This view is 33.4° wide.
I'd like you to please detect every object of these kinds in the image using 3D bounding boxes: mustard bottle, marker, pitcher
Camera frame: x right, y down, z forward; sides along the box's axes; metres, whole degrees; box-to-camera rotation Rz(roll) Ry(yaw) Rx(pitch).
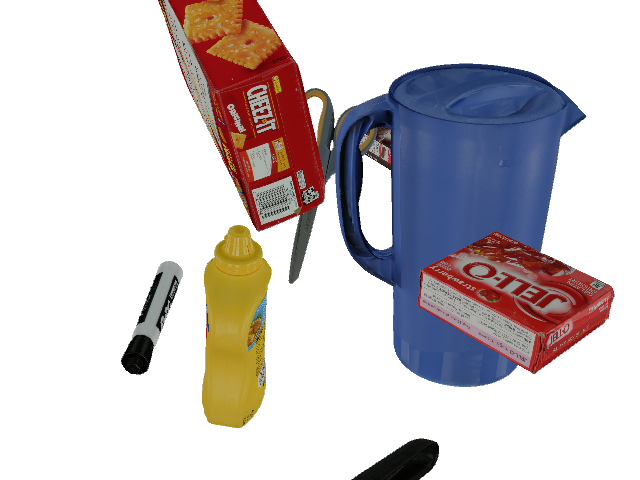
[{"bbox_3d":[-0.075,0.069,0.951,0.058,0.192,0.096,9,36,5],"label":"mustard bottle"},{"bbox_3d":[-0.118,0.054,0.751,0.020,0.020,0.121,0,30,6],"label":"marker"},{"bbox_3d":[0.105,-0.009,0.845,0.149,0.243,0.144,20,33,33],"label":"pitcher"}]

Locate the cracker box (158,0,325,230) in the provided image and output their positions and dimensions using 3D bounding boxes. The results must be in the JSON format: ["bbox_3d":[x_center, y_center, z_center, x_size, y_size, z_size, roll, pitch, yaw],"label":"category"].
[{"bbox_3d":[-0.072,-0.140,0.885,0.072,0.214,0.164,-22,-39,-7],"label":"cracker box"}]

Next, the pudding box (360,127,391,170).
[{"bbox_3d":[0.114,-0.142,1.474,0.113,0.039,0.090,-24,40,-29],"label":"pudding box"}]

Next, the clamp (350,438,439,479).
[{"bbox_3d":[-0.009,0.184,0.646,0.210,0.036,0.164,-5,28,4],"label":"clamp"}]

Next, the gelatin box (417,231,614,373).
[{"bbox_3d":[0.114,0.033,0.626,0.073,0.030,0.089,-24,40,-38],"label":"gelatin box"}]

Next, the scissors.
[{"bbox_3d":[0.012,-0.057,1.081,0.096,0.202,0.016,-2,-11,-1],"label":"scissors"}]
